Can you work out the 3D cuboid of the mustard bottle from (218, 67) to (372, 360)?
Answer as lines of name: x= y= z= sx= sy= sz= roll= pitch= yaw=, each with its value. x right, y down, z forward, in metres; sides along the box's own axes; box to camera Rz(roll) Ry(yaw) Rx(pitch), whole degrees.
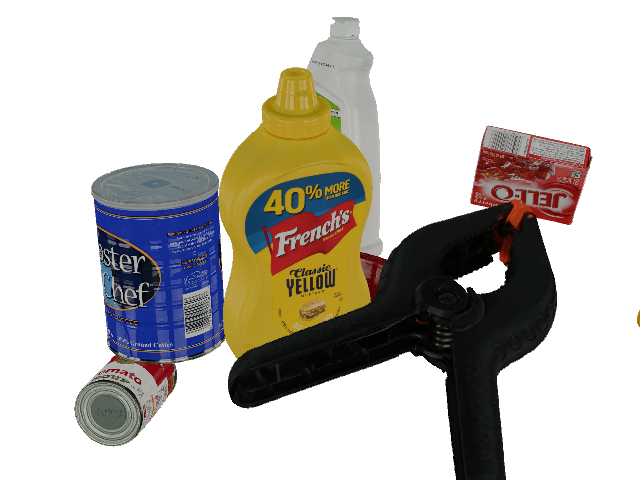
mustard bottle: x=-0.015 y=-0.015 z=0.663 sx=0.096 sy=0.192 sz=0.058 roll=-11 pitch=33 yaw=-19

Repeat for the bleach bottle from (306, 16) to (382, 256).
bleach bottle: x=0.025 y=-0.109 z=1.140 sx=0.103 sy=0.251 sz=0.067 roll=20 pitch=24 yaw=40

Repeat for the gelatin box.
gelatin box: x=0.175 y=-0.053 z=0.892 sx=0.089 sy=0.030 sz=0.073 roll=14 pitch=-36 yaw=10

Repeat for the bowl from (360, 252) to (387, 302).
bowl: x=0.019 y=0.068 z=1.019 sx=0.162 sy=0.055 sz=0.162 roll=4 pitch=27 yaw=-2

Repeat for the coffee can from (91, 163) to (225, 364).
coffee can: x=-0.132 y=0.017 z=0.887 sx=0.103 sy=0.140 sz=0.103 roll=-1 pitch=21 yaw=0

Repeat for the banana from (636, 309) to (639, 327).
banana: x=0.300 y=0.029 z=0.696 sx=0.198 sy=0.037 sz=0.069 roll=-2 pitch=33 yaw=1

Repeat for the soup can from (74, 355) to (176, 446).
soup can: x=-0.186 y=0.146 z=1.025 sx=0.068 sy=0.068 sz=0.102 roll=0 pitch=16 yaw=12

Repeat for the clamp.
clamp: x=0.058 y=0.044 z=0.455 sx=0.120 sy=0.039 sz=0.171 roll=36 pitch=54 yaw=23
